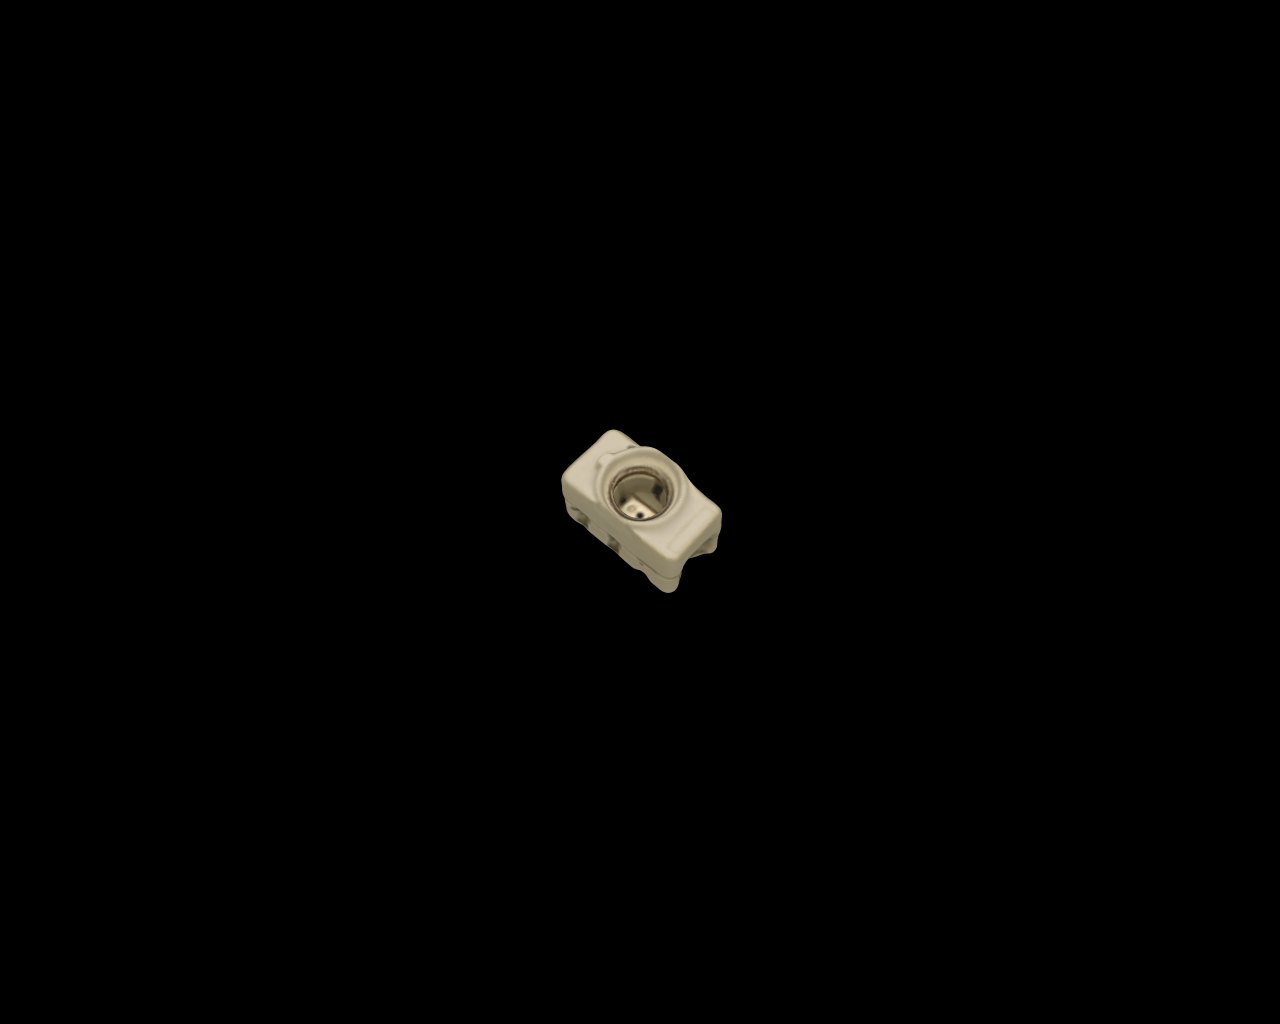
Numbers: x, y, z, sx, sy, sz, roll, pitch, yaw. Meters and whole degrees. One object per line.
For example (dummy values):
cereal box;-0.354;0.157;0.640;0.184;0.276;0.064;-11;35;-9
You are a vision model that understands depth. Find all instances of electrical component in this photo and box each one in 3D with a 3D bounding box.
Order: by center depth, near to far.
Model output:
electrical component;0.001;-0.003;0.650;0.089;0.050;0.055;38;-21;18
